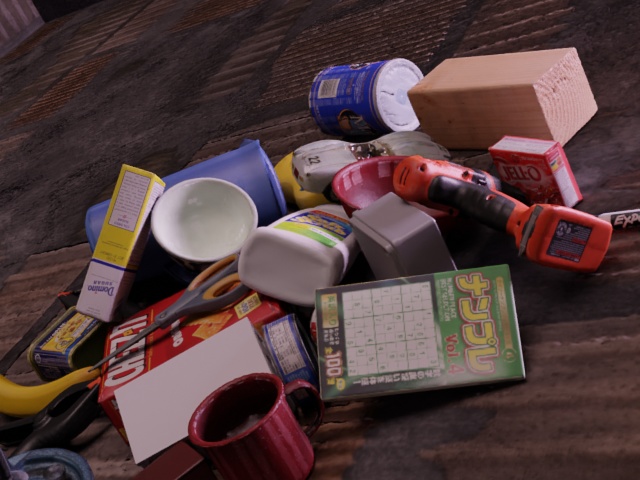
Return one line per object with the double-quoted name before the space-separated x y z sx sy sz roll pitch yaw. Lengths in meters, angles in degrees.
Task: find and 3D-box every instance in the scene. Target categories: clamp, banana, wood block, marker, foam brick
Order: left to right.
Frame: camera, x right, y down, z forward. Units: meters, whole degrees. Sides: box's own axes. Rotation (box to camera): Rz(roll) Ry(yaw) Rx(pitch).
"banana" -0.336 0.175 1.248 0.198 0.069 0.037 2 4 30
"clamp" -0.302 0.204 1.174 0.171 0.039 0.120 -36 31 -2
"clamp" -0.251 0.066 1.400 0.210 0.036 0.164 -3 32 35
"foam brick" -0.132 0.228 0.953 0.078 0.051 0.053 -36 25 -19
"wood block" 0.221 -0.170 1.315 0.090 0.090 0.207 -42 28 -29
"marker" 0.301 -0.020 1.029 0.121 0.020 0.020 -7 32 38

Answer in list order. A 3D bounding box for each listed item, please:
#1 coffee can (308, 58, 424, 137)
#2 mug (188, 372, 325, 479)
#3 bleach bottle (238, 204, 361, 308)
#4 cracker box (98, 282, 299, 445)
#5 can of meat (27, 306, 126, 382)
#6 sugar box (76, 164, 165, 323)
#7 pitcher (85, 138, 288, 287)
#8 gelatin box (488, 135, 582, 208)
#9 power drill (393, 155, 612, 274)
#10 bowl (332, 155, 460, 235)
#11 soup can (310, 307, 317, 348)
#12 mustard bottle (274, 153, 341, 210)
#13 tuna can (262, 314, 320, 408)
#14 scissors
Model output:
"coffee can" 0.067 -0.199 1.508 0.141 0.103 0.102 4 39 49
"mug" -0.047 0.171 0.941 0.117 0.081 0.093 -35 26 -15
"bleach bottle" -0.008 0.001 1.179 0.102 0.068 0.250 20 17 7
"cracker box" -0.129 0.108 1.155 0.214 0.072 0.164 -26 24 5
"can of meat" -0.289 0.128 1.298 0.084 0.057 0.102 -1 36 41
"sugar box" -0.230 0.006 1.234 0.093 0.048 0.176 93 -163 -86
"pitcher" -0.161 -0.018 1.335 0.243 0.145 0.149 -19 19 2
"gelatin box" 0.227 -0.071 1.136 0.030 0.073 0.089 -38 27 -22
"power drill" 0.188 -0.025 1.043 0.184 0.057 0.188 9 13 -40
"bowl" 0.092 -0.038 1.191 0.162 0.055 0.162 1 29 -1
"soup can" 0.047 0.086 1.025 0.102 0.068 0.068 4 40 49
"mustard bottle" 0.008 -0.071 1.376 0.096 0.058 0.192 -29 25 -13
"tuna can" -0.023 0.114 1.020 0.034 0.086 0.086 -25 25 3
"scissors" -0.148 0.082 1.119 0.201 0.016 0.096 -42 28 -23
